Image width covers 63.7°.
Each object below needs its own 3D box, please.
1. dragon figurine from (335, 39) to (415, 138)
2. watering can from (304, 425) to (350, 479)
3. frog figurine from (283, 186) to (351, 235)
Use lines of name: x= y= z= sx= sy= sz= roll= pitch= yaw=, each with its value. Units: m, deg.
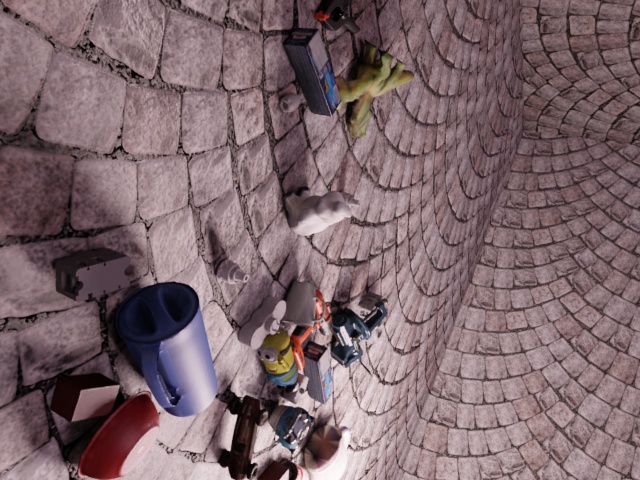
dragon figurine: x=0.137 y=-0.388 z=1.384 sx=0.410 sy=0.123 sz=0.240 roll=0 pitch=120 yaw=-59
watering can: x=0.004 y=0.738 z=1.637 sx=0.355 sy=0.104 sz=0.219 roll=-54 pitch=145 yaw=-35
frog figurine: x=0.004 y=-0.060 z=1.198 sx=0.137 sy=0.160 sz=0.122 roll=8 pitch=99 yaw=-61
